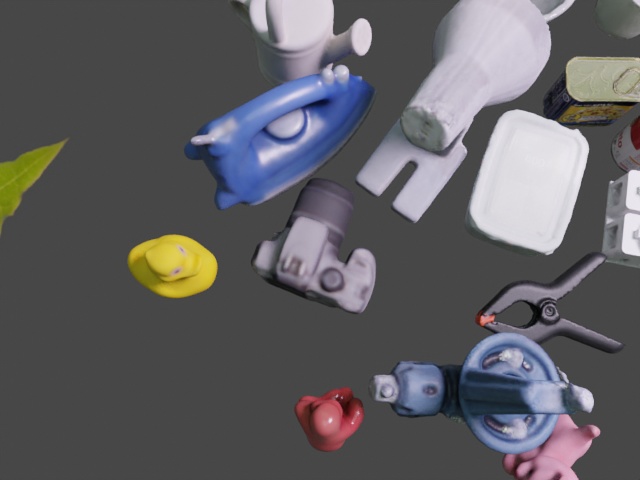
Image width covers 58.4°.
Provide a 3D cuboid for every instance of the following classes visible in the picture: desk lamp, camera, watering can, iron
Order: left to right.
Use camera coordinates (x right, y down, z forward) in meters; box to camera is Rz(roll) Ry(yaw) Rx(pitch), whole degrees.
[{"bbox_3d":[-0.038,-0.147,0.680,0.258,0.141,0.118,-32,79,-6],"label":"iron"},{"bbox_3d":[-0.025,-0.262,0.678,0.173,0.194,0.101,1,78,1],"label":"watering can"},{"bbox_3d":[0.006,0.002,0.669,0.143,0.101,0.137,20,79,5],"label":"camera"},{"bbox_3d":[0.143,-0.143,0.642,0.118,0.213,0.203,35,80,8],"label":"desk lamp"}]

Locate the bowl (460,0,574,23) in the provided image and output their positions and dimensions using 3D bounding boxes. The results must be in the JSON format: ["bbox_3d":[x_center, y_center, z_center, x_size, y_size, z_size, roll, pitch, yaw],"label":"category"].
[{"bbox_3d":[0.251,-0.339,0.755,0.167,0.075,0.167,0,78,0],"label":"bowl"}]

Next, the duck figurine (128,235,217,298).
[{"bbox_3d":[-0.179,0.026,0.672,0.104,0.086,0.077,9,78,2],"label":"duck figurine"}]

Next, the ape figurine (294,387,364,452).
[{"bbox_3d":[0.009,0.197,0.631,0.077,0.092,0.076,20,79,5],"label":"ape figurine"}]

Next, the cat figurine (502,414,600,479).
[{"bbox_3d":[0.251,0.245,0.608,0.067,0.118,0.128,41,81,9],"label":"cat figurine"}]

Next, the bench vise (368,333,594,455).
[{"bbox_3d":[0.162,0.164,0.573,0.207,0.220,0.121,-16,78,-3],"label":"bench vise"}]
